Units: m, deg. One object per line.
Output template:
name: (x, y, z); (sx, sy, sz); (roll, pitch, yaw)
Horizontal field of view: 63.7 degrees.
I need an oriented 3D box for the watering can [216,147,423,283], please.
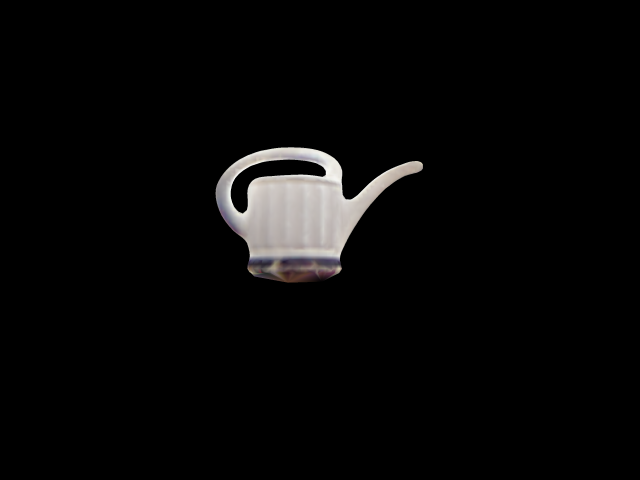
watering can: (0.003, -0.043, 0.850); (0.348, 0.226, 0.103); (0, -6, -4)
